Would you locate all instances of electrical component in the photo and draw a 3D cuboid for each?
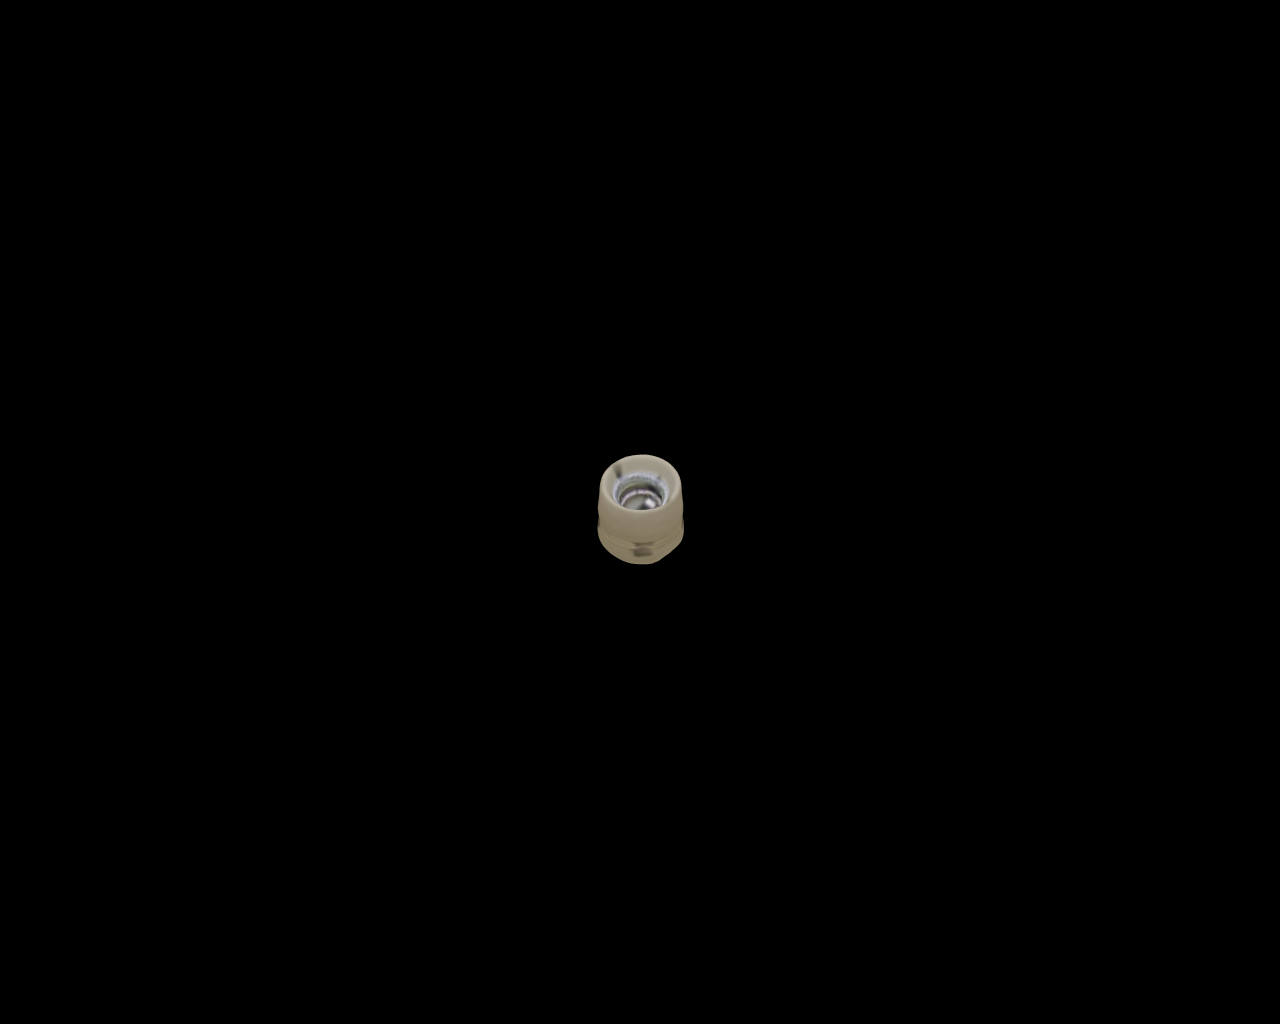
[{"bbox_3d":[0.001,-0.003,0.650,0.055,0.055,0.047,0,-40,0],"label":"electrical component"}]
